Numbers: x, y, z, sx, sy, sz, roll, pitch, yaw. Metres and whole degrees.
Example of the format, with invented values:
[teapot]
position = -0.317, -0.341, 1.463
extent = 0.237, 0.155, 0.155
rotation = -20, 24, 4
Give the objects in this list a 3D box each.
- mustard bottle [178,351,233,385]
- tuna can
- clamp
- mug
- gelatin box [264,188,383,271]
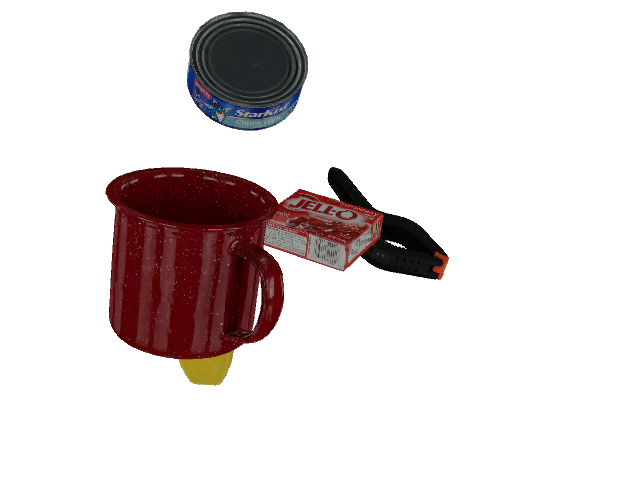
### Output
[mustard bottle]
position = -0.108, 0.067, 1.165
extent = 0.058, 0.096, 0.191
rotation = 1, 28, 7
[tuna can]
position = -0.054, -0.122, 0.774
extent = 0.086, 0.086, 0.034
rotation = 0, -29, -13
[clamp]
position = 0.049, -0.009, 1.258
extent = 0.210, 0.036, 0.164
rotation = 32, 39, 23
[mug]
position = -0.065, 0.017, 0.583
extent = 0.117, 0.081, 0.093
rotation = 24, 26, 34
[gelatin box]
position = 0.000, -0.012, 0.947
extent = 0.089, 0.030, 0.073
rotation = 18, 31, 23
